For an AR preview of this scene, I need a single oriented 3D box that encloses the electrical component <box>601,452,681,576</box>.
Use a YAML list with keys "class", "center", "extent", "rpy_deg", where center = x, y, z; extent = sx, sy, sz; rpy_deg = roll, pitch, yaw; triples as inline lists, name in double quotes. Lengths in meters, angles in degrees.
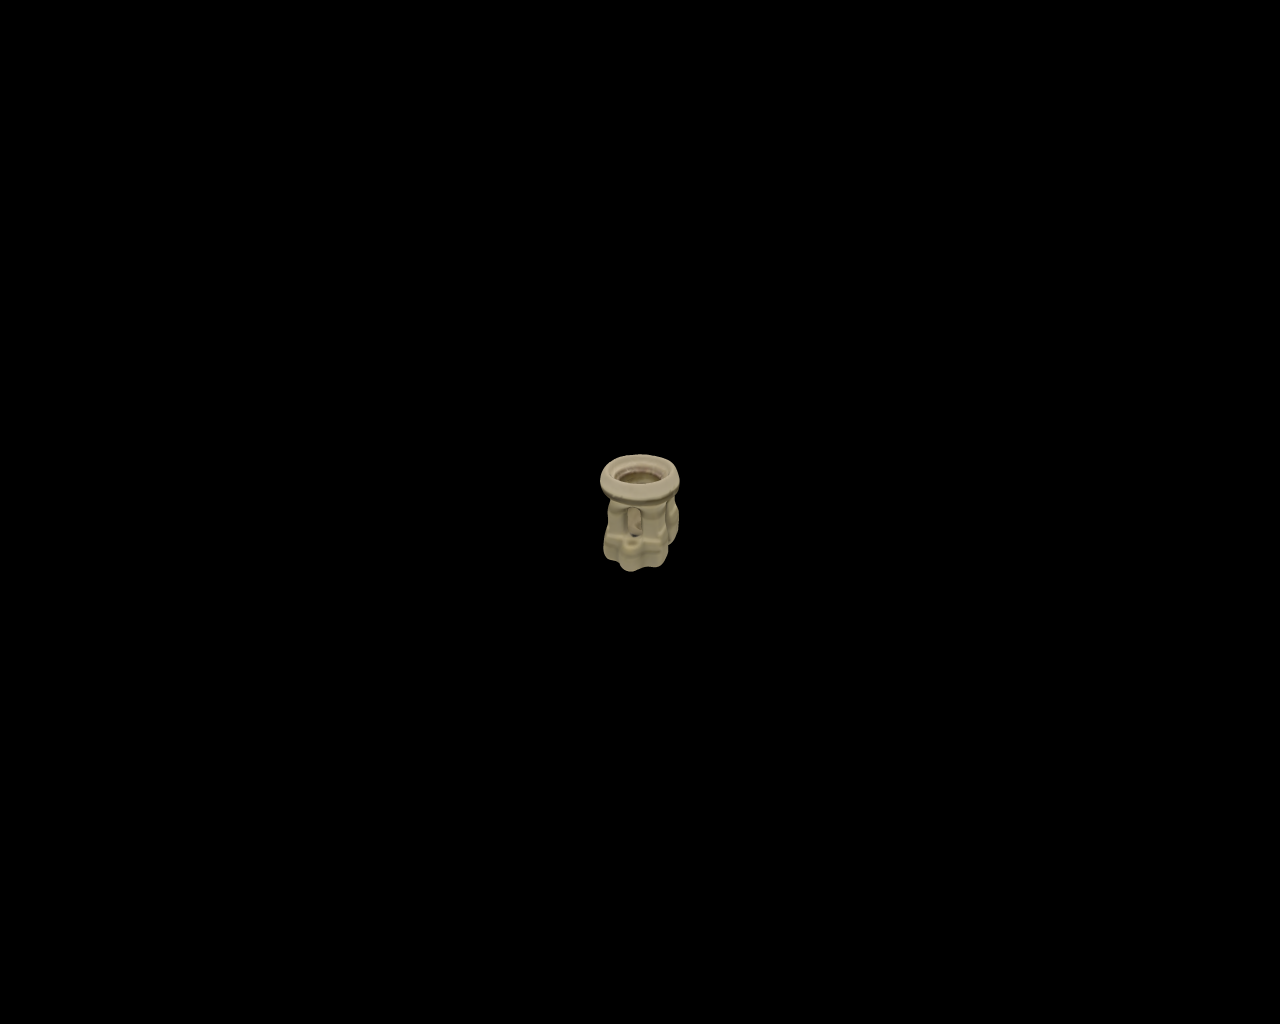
- class: "electrical component"
  center: [0.001, -0.003, 0.650]
  extent: [0.048, 0.055, 0.066]
  rpy_deg: [8, 31, 13]
